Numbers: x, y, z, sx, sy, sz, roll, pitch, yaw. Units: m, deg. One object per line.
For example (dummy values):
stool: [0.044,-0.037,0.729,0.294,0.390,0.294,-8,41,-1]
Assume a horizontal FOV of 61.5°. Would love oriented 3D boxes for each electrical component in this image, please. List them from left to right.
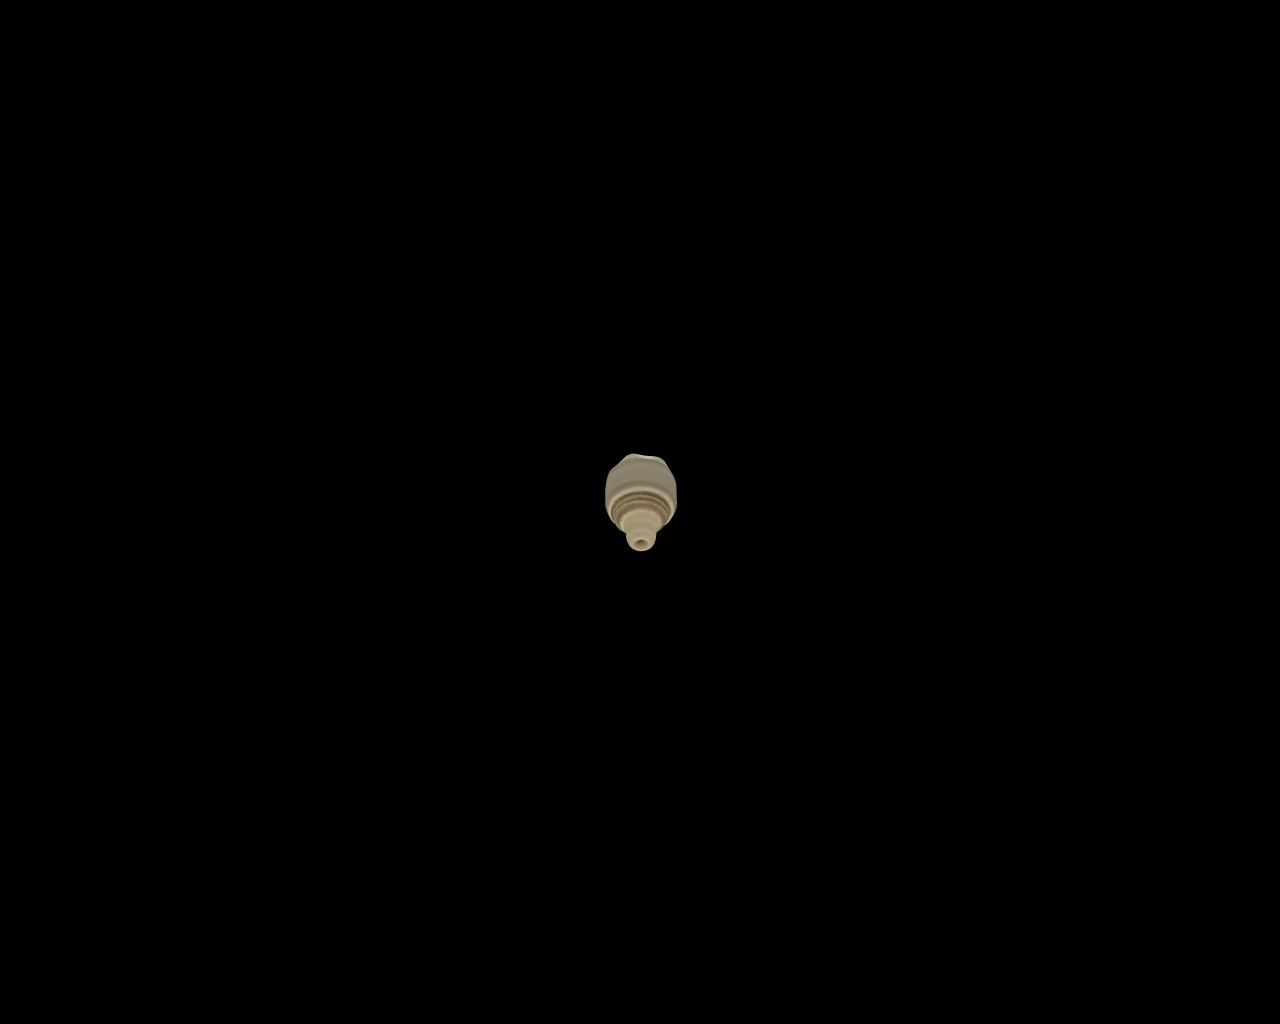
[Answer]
electrical component: [0.001,-0.003,0.650,0.043,0.062,0.043,0,-43,0]
